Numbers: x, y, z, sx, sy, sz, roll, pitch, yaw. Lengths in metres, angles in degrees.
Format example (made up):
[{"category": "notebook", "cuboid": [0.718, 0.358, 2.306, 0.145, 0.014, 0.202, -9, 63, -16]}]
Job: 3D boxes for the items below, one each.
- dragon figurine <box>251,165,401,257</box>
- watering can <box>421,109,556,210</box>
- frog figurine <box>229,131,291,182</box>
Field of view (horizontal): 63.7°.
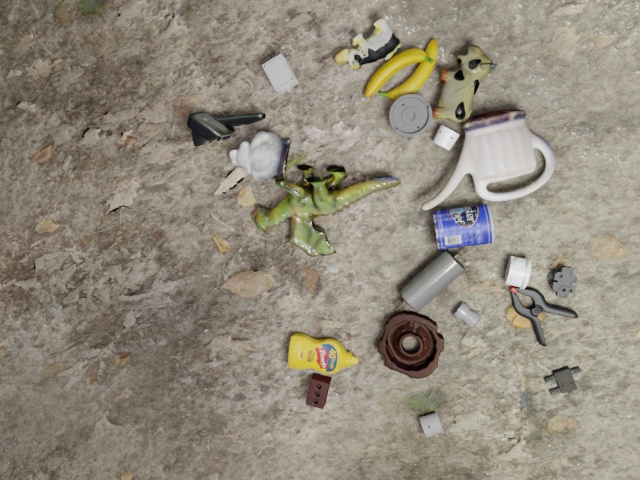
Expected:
[{"category": "dragon figurine", "cuboid": [0.004, -0.070, 1.390, 0.410, 0.124, 0.238, 6, 113, 12]}, {"category": "watering can", "cuboid": [0.406, -0.200, 1.279, 0.347, 0.104, 0.224, -12, 92, 2]}, {"category": "frog figurine", "cuboid": [-0.167, -0.227, 1.385, 0.159, 0.125, 0.135, 9, 116, -2]}]
